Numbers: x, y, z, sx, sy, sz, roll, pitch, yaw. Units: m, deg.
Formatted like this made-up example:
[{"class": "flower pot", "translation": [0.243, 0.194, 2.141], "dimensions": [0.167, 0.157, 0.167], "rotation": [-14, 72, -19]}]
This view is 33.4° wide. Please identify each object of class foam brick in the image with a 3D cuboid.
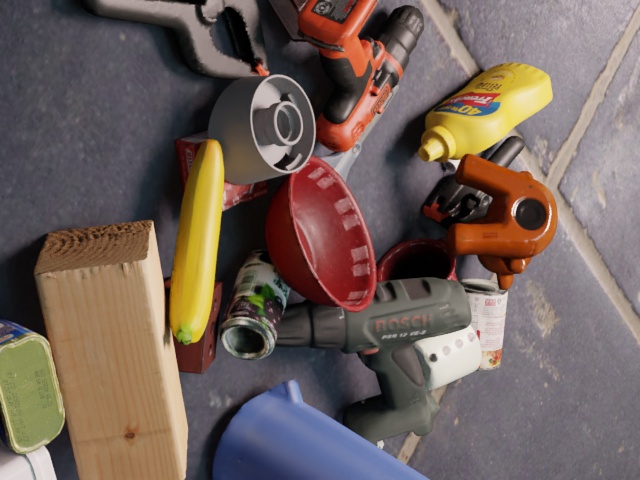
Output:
[{"class": "foam brick", "translation": [-0.123, 0.078, 0.984], "dimensions": [0.053, 0.051, 0.078], "rotation": [-57, 154, -77]}]

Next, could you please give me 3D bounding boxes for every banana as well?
[{"class": "banana", "translation": [-0.105, 0.010, 0.931], "dimensions": [0.037, 0.070, 0.198], "rotation": [12, 62, -18]}]

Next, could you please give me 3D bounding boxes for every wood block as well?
[{"class": "wood block", "translation": [-0.171, 0.098, 0.899], "dimensions": [0.091, 0.090, 0.206], "rotation": [-7, 113, -3]}]

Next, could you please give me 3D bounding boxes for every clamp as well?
[{"class": "clamp", "translation": [0.194, -0.065, 1.307], "dimensions": [0.171, 0.039, 0.120], "rotation": [-15, 116, -46]}, {"class": "clamp", "translation": [-0.113, -0.202, 0.931], "dimensions": [0.164, 0.036, 0.210], "rotation": [-54, 138, -21]}]

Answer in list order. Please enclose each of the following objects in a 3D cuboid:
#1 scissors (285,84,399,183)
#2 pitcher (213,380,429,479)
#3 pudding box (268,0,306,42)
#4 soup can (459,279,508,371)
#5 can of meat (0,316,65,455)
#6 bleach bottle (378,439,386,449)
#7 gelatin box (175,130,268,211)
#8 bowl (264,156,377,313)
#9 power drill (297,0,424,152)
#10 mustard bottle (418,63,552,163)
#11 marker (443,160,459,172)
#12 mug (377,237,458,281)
[{"class": "scissors", "translation": [0.020, -0.099, 1.126], "dimensions": [0.096, 0.016, 0.201], "rotation": [35, 76, -47]}, {"class": "pitcher", "translation": [0.017, 0.264, 1.066], "dimensions": [0.144, 0.243, 0.149], "rotation": [-44, 138, -28]}, {"class": "pudding box", "translation": [-0.015, -0.259, 1.020], "dimensions": [0.090, 0.039, 0.113], "rotation": [-54, 134, -20]}, {"class": "soup can", "translation": [0.198, 0.106, 1.346], "dimensions": [0.068, 0.069, 0.102], "rotation": [-9, 108, -46]}, {"class": "can of meat", "translation": [-0.252, 0.110, 0.844], "dimensions": [0.057, 0.084, 0.102], "rotation": [-28, 121, -39]}, {"class": "bleach bottle", "translation": [-0.004, 0.313, 1.197], "dimensions": [0.250, 0.068, 0.102], "rotation": [-54, 135, -24]}, {"class": "gelatin box", "translation": [-0.091, -0.068, 1.004], "dimensions": [0.089, 0.030, 0.073], "rotation": [-24, 119, -42]}, {"class": "bowl", "translation": [-0.007, 0.001, 1.048], "dimensions": [0.162, 0.055, 0.162], "rotation": [43, 36, -42]}, {"class": "power drill", "translation": [0.045, -0.199, 1.048], "dimensions": [0.184, 0.057, 0.187], "rotation": [-60, 158, -18]}, {"class": "mustard bottle", "translation": [0.177, -0.140, 1.223], "dimensions": [0.191, 0.096, 0.058], "rotation": [-37, 126, -34]}, {"class": "marker", "translation": [0.189, -0.131, 1.298], "dimensions": [0.121, 0.020, 0.020], "rotation": [-51, 134, -24]}, {"class": "mug", "translation": [0.125, 0.049, 1.236], "dimensions": [0.117, 0.093, 0.081], "rotation": [-56, 141, -29]}]
